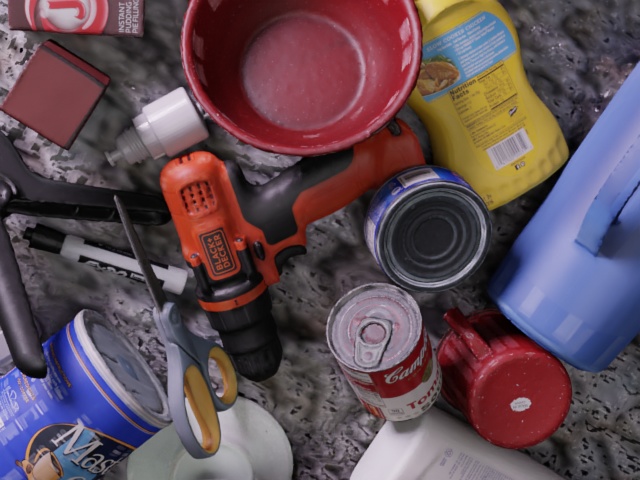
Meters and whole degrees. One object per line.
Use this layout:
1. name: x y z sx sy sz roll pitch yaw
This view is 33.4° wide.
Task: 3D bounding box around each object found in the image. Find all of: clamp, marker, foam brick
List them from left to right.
1. clamp: -0.222 -0.015 0.719 0.210 0.036 0.164 32 54 -10
2. foam brick: -0.176 -0.099 0.718 0.051 0.078 0.053 32 95 -15
3. marker: -0.156 0.013 0.779 0.121 0.020 0.020 19 100 -13

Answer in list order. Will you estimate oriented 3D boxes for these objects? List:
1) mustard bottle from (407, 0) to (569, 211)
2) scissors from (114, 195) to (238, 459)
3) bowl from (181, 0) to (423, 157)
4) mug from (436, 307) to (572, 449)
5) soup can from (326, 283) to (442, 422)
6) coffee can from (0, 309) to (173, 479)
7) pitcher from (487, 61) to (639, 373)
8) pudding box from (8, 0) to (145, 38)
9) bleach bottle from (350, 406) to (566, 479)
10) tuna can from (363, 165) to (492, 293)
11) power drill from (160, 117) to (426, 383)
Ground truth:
1. mustard bottle: 0.101 -0.120 0.766 0.096 0.058 0.191 -30 107 -9
2. scissors: -0.099 0.057 0.771 0.016 0.096 0.202 -10 99 22
3. bowl: -0.012 -0.126 0.730 0.162 0.055 0.162 0 76 -1
4. mug: 0.135 0.099 0.815 0.093 0.081 0.117 -36 106 1
5. soup can: 0.049 0.085 0.779 0.068 0.068 0.102 -28 146 -1
6. coffee can: -0.190 0.132 0.760 0.140 0.103 0.102 -38 107 2
7. pitcher: 0.229 -0.027 0.768 0.149 0.145 0.243 31 101 -23
8. pudding box: -0.162 -0.195 0.716 0.090 0.039 0.113 1 103 -9
9. bleach bottle: 0.153 0.225 0.861 0.250 0.068 0.102 31 98 -17
10. tuna can: 0.076 -0.007 0.744 0.086 0.034 0.086 -4 113 -10
11. power drill: -0.005 0.001 0.780 0.187 0.057 0.184 -20 114 -5
